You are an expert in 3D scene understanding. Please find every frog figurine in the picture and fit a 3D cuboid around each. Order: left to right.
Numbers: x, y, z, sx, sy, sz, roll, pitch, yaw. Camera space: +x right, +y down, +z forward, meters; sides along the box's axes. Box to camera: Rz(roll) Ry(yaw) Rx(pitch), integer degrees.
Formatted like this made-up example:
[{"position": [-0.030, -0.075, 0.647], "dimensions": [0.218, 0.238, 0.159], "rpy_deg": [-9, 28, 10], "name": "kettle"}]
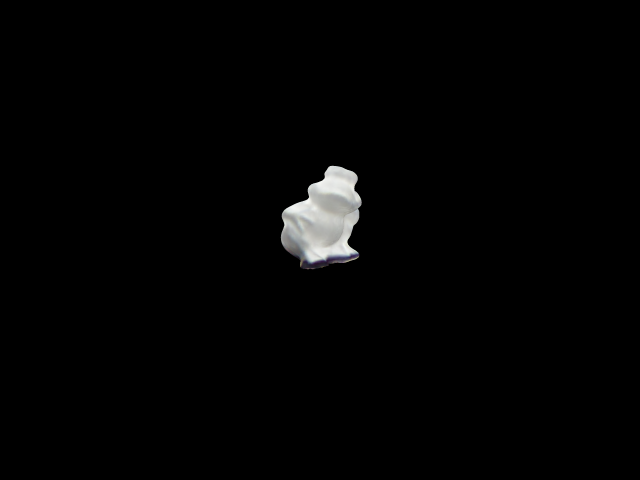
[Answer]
[{"position": [0.003, -0.043, 0.850], "dimensions": [0.137, 0.158, 0.123], "rpy_deg": [-3, 9, -19], "name": "frog figurine"}]
